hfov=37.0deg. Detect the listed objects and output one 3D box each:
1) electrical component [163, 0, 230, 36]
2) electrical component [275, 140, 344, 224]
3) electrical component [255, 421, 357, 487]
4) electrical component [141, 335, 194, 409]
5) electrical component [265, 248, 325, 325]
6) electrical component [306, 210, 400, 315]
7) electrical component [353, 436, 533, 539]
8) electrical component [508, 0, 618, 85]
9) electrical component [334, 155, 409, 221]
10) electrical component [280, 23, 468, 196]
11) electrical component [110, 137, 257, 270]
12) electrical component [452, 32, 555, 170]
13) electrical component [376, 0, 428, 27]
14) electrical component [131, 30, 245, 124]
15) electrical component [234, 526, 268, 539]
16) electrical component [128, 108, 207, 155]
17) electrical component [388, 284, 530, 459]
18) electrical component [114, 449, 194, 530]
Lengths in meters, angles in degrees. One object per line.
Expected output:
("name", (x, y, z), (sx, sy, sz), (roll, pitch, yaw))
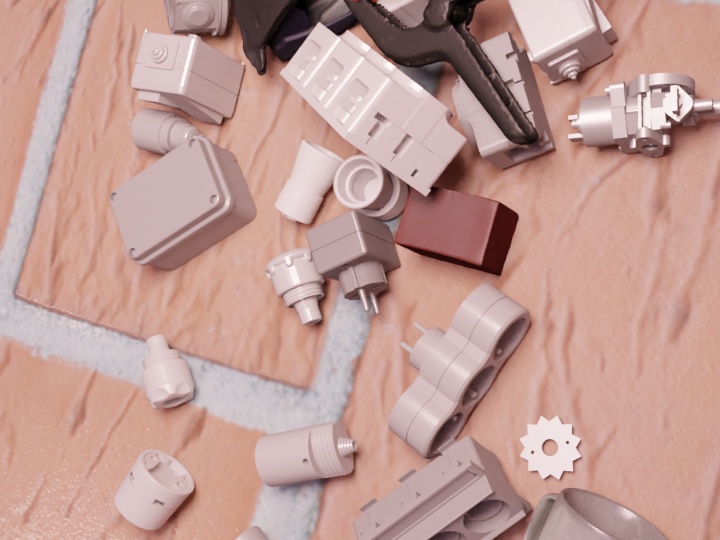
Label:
("electrical component", (-0.150, -0.253, 0.981), (0.051, 0.080, 0.080), (-7, 73, -17))
("electrical component", (-0.045, -0.073, 0.921), (0.044, 0.044, 0.065), (34, 102, 28))
("electrical component", (-0.040, 0.149, 0.875), (0.081, 0.043, 0.043), (-15, 74, 24))
("electrical component", (-0.174, 0.089, 0.956), (0.043, 0.043, 0.062), (-28, 68, 20))
("electrical component", (-0.050, 0.015, 0.906), (0.048, 0.048, 0.062), (-24, 78, 22))
("electrical component", (0.000, 0.000, 0.869), (0.047, 0.066, 0.076), (-24, 71, 22))
("electrical component", (0.055, 0.185, 0.805), (0.121, 0.079, 0.063), (-40, 36, 16))
("electrical component", (0.156, -0.192, 0.825), (0.061, 0.062, 0.096), (-25, 71, 20))
("electrical component", (0.010, -0.066, 0.882), (0.045, 0.055, 0.045), (-5, 78, 26))
("electrical component", (0.011, -0.132, 0.842), (0.061, 0.089, 0.150), (-52, 35, 9))
("electrical component", (-0.161, -0.059, 0.968), (0.113, 0.057, 0.078), (-30, 68, 19))
("electrical component", (0.109, -0.130, 0.845), (0.056, 0.050, 0.089), (-20, 72, 23))
("electrical component", (0.048, -0.256, 0.902), (0.076, 0.047, 0.083), (-22, 72, 22))
("electrical component", (-0.159, -0.173, 0.965), (0.062, 0.096, 0.061), (12, 87, 28))
("electrical component", (-0.077, 0.247, 0.879), (0.065, 0.044, 0.044), (39, 99, 23))
("electrical component", (-0.176, -0.126, 0.998), (0.078, 0.040, 0.040), (15, 88, 28))
("electrical component", (0.064, 0.069, 0.832), (0.074, 0.052, 0.138), (36, 98, 28))
("electrical component", (-0.180, 0.192, 0.935), (0.055, 0.055, 0.047), (44, 105, 26))
